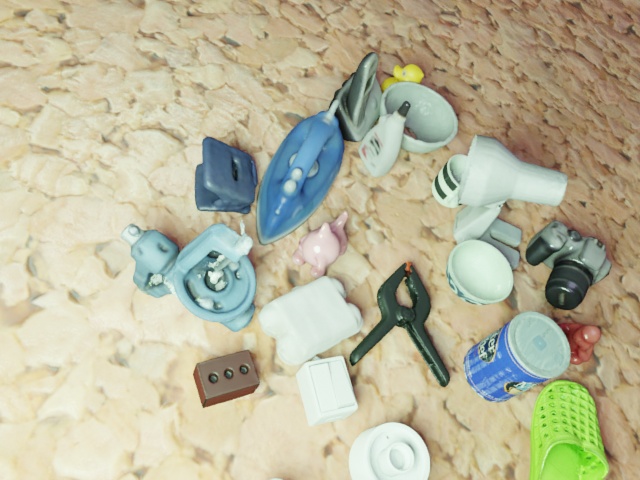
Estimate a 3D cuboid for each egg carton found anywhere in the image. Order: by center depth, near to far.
[{"bbox_3d":[-0.013,0.120,0.866,0.151,0.069,0.107,-25,71,-30],"label":"egg carton"}]

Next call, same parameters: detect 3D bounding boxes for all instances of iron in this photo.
[{"bbox_3d":[-0.030,-0.119,0.961,0.118,0.141,0.258,26,55,-3],"label":"iron"}]

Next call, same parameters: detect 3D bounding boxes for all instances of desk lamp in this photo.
[{"bbox_3d":[0.317,-0.071,1.014,0.203,0.213,0.118,23,55,-6],"label":"desk lamp"}]

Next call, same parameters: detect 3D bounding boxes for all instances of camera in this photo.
[{"bbox_3d":[0.459,0.050,1.062,0.143,0.100,0.137,37,55,4],"label":"camera"}]

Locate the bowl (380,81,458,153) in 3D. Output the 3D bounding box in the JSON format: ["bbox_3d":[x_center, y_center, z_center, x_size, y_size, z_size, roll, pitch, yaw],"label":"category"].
[{"bbox_3d":[0.187,-0.233,1.150,0.168,0.074,0.167,9,57,-15],"label":"bowl"}]

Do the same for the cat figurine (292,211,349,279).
[{"bbox_3d":[0.008,0.003,0.915,0.067,0.117,0.128,36,55,4],"label":"cat figurine"}]

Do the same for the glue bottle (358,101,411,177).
[{"bbox_3d":[0.124,-0.192,1.042,0.037,0.173,0.078,-19,68,-28],"label":"glue bottle"}]

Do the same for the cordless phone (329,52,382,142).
[{"bbox_3d":[0.088,-0.290,1.081,0.094,0.185,0.148,31,55,0],"label":"cordless phone"}]

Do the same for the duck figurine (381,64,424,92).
[{"bbox_3d":[0.188,-0.325,1.200,0.104,0.086,0.077,32,55,1],"label":"duck figurine"}]

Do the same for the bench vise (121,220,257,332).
[{"bbox_3d":[-0.173,0.036,0.767,0.208,0.219,0.121,15,56,-11],"label":"bench vise"}]

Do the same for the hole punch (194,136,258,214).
[{"bbox_3d":[-0.151,-0.107,0.940,0.101,0.091,0.108,2,59,-19],"label":"hole punch"}]

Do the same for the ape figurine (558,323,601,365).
[{"bbox_3d":[0.444,0.172,0.987,0.076,0.092,0.077,-15,66,-27],"label":"ape figurine"}]
